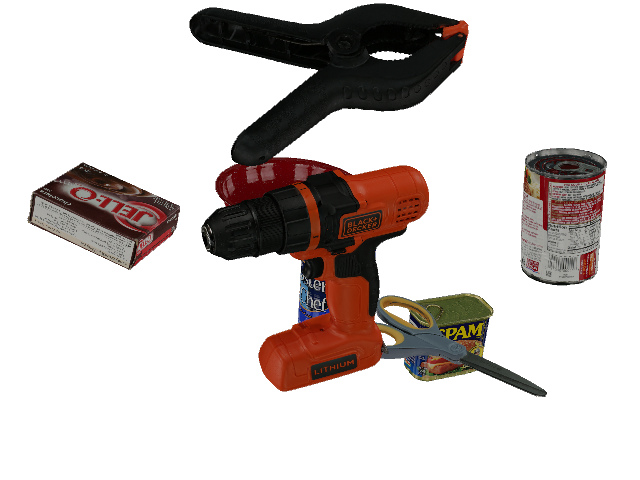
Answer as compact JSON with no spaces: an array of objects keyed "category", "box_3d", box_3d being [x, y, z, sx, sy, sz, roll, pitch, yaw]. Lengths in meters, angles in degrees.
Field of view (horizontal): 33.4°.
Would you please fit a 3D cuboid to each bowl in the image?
[{"category":"bowl","box_3d":[-0.033,-0.033,1.138,0.162,0.055,0.162,4,28,-3]}]

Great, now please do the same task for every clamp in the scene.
[{"category":"clamp","box_3d":[0.010,-0.099,0.646,0.171,0.120,0.039,-6,-28,-5]}]

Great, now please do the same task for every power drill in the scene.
[{"category":"power drill","box_3d":[-0.007,0.033,0.849,0.184,0.188,0.057,-12,43,-21]}]

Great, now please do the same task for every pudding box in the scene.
[{"category":"pudding box","box_3d":[-0.202,-0.024,1.001,0.113,0.039,0.090,22,27,10]}]

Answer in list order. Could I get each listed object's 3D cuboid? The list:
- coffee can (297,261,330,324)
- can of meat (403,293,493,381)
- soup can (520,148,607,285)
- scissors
[{"category":"coffee can","box_3d":[0.022,0.060,1.466,0.103,0.140,0.103,3,23,-1]},{"category":"can of meat","box_3d":[0.154,0.118,1.301,0.102,0.084,0.057,-7,29,-23]},{"category":"soup can","box_3d":[0.208,-0.020,0.919,0.068,0.102,0.068,-2,24,1]},{"category":"scissors","box_3d":[0.109,0.110,1.010,0.096,0.016,0.202,-23,38,-27]}]
